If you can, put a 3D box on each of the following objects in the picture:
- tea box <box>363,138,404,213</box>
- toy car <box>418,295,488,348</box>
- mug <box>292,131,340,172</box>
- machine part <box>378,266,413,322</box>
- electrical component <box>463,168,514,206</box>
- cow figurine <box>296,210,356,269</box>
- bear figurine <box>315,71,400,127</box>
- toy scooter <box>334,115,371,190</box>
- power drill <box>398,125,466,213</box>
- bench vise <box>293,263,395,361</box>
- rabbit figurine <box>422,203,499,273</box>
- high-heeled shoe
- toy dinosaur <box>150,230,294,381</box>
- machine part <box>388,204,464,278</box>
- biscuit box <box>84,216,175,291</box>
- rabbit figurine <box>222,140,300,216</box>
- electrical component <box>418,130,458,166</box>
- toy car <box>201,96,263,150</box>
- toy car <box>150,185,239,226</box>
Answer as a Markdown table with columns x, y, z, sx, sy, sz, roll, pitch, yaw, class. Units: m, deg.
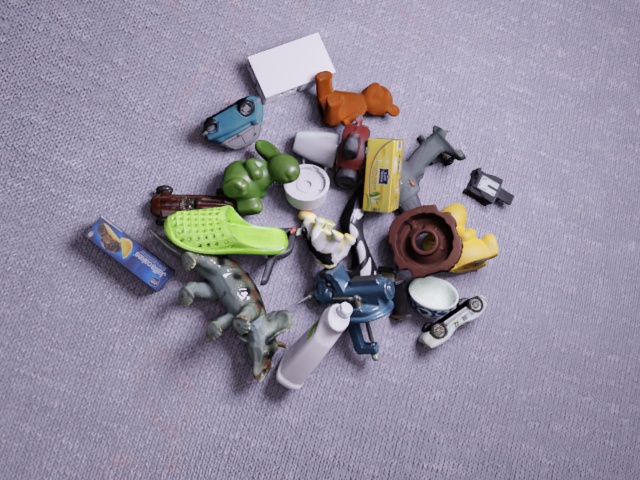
| x | y | z | sx | sy | sz | roll | pitch | yaw | class |
| --- | --- | --- | --- | --- | --- | --- | --- | --- | --- |
| 0.150 | -0.153 | 1.266 | 0.068 | 0.098 | 0.169 | 9 | 102 | 21 | tea box |
| 0.331 | 0.199 | 1.332 | 0.202 | 0.073 | 0.056 | -32 | 88 | -12 | toy car |
| -0.014 | -0.216 | 1.305 | 0.107 | 0.081 | 0.109 | 17 | 114 | -1 | mug |
| 0.182 | 0.129 | 1.313 | 0.039 | 0.084 | 0.138 | -22 | 99 | -35 | machine part |
| 0.443 | -0.130 | 1.399 | 0.119 | 0.048 | 0.075 | 25 | 81 | -9 | electrical component |
| -0.002 | -0.004 | 1.262 | 0.068 | 0.168 | 0.098 | 13 | 108 | -45 | cow figurine |
| 0.095 | -0.345 | 1.309 | 0.196 | 0.131 | 0.120 | -15 | 62 | -6 | bear figurine |
| 0.079 | -0.216 | 1.281 | 0.075 | 0.183 | 0.135 | 11 | 61 | 3 | toy scooter |
| 0.256 | -0.165 | 1.335 | 0.207 | 0.086 | 0.232 | -39 | 88 | 12 | power drill |
| 0.079 | 0.172 | 1.244 | 0.224 | 0.129 | 0.240 | -11 | 105 | 21 | bench vise |
| 0.340 | -0.007 | 1.350 | 0.162 | 0.121 | 0.173 | -12 | 73 | -3 | rabbit figurine |
| 0.116 | -0.001 | 1.308 | 0.145 | 0.086 | 0.248 | 21 | 83 | -16 | high-heeled shoe |
| -0.202 | 0.115 | 1.205 | 0.131 | 0.192 | 0.405 | -40 | 78 | 23 | toy dinosaur |
| 0.250 | 0.005 | 1.270 | 0.180 | 0.056 | 0.179 | -3 | 80 | 18 | machine part |
| -0.421 | 0.032 | 1.198 | 0.202 | 0.063 | 0.059 | 38 | 80 | -6 | biscuit box |
| -0.122 | -0.149 | 1.240 | 0.170 | 0.121 | 0.159 | -15 | 44 | 14 | rabbit figurine |
| 0.307 | -0.235 | 1.382 | 0.078 | 0.045 | 0.102 | -22 | 90 | -14 | electrical component |
| -0.193 | -0.264 | 1.256 | 0.162 | 0.109 | 0.102 | -33 | 110 | -4 | toy car |
| -0.287 | -0.078 | 1.238 | 0.202 | 0.053 | 0.089 | 1 | 74 | -10 | toy car |
